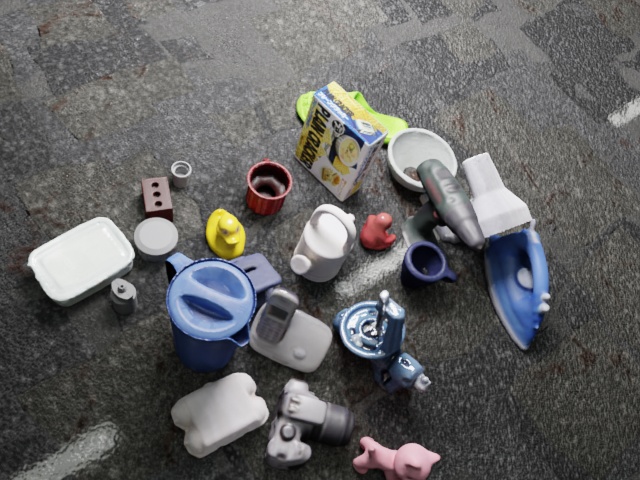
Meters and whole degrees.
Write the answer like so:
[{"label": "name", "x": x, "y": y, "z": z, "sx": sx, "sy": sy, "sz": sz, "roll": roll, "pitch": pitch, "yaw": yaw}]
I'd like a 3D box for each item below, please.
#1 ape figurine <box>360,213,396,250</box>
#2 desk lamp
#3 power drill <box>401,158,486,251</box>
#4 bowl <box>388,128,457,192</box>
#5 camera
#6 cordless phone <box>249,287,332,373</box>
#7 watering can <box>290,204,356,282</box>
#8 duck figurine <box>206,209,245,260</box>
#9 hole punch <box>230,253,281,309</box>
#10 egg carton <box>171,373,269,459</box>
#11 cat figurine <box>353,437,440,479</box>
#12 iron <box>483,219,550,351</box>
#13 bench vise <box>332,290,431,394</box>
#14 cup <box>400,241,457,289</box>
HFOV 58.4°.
[{"label": "ape figurine", "x": 0.126, "y": -0.025, "z": 1.210, "sx": 0.076, "sy": 0.092, "sz": 0.077, "roll": -18, "pitch": 68, "yaw": -22}, {"label": "desk lamp", "x": 0.329, "y": -0.073, "z": 1.219, "sx": 0.118, "sy": 0.213, "sz": 0.203, "roll": -19, "pitch": 69, "yaw": -23}, {"label": "power drill", "x": 0.247, "y": -0.041, "z": 1.184, "sx": 0.076, "sy": 0.208, "sz": 0.229, "roll": -10, "pitch": 66, "yaw": -19}, {"label": "bowl", "x": 0.226, "y": -0.172, "z": 1.325, "sx": 0.167, "sy": 0.074, "sz": 0.167, "roll": 6, "pitch": 61, "yaw": -11}, {"label": "camera", "x": -0.013, "y": 0.323, "z": 0.984, "sx": 0.137, "sy": 0.100, "sz": 0.143, "roll": 18, "pitch": 60, "yaw": -5}, {"label": "cordless phone", "x": -0.044, "y": 0.155, "z": 1.016, "sx": 0.147, "sy": 0.185, "sz": 0.094, "roll": 22, "pitch": 59, "yaw": -2}, {"label": "watering can", "x": 0.012, "y": 0.005, "z": 1.105, "sx": 0.101, "sy": 0.194, "sz": 0.173, "roll": 22, "pitch": 59, "yaw": -2}, {"label": "duck figurine", "x": -0.184, "y": -0.023, "z": 1.131, "sx": 0.078, "sy": 0.086, "sz": 0.104, "roll": -15, "pitch": 68, "yaw": -21}, {"label": "hole punch", "x": -0.141, "y": 0.076, "z": 1.087, "sx": 0.109, "sy": 0.091, "sz": 0.101, "roll": -22, "pitch": 70, "yaw": -24}, {"label": "egg carton", "x": -0.170, "y": 0.294, "z": 0.976, "sx": 0.150, "sy": 0.069, "sz": 0.107, "roll": -24, "pitch": 71, "yaw": -24}, {"label": "cat figurine", "x": 0.134, "y": 0.379, "z": 0.984, "sx": 0.128, "sy": 0.117, "sz": 0.067, "roll": 20, "pitch": 59, "yaw": -3}, {"label": "iron", "x": 0.437, "y": 0.089, "z": 1.204, "sx": 0.119, "sy": 0.141, "sz": 0.258, "roll": 3, "pitch": 62, "yaw": -13}, {"label": "bench vise", "x": 0.131, "y": 0.174, "z": 1.032, "sx": 0.207, "sy": 0.219, "sz": 0.122, "roll": 30, "pitch": 59, "yaw": 2}, {"label": "cup", "x": 0.217, "y": 0.067, "z": 1.184, "sx": 0.118, "sy": 0.095, "sz": 0.092, "roll": 27, "pitch": 59, "yaw": 1}]
